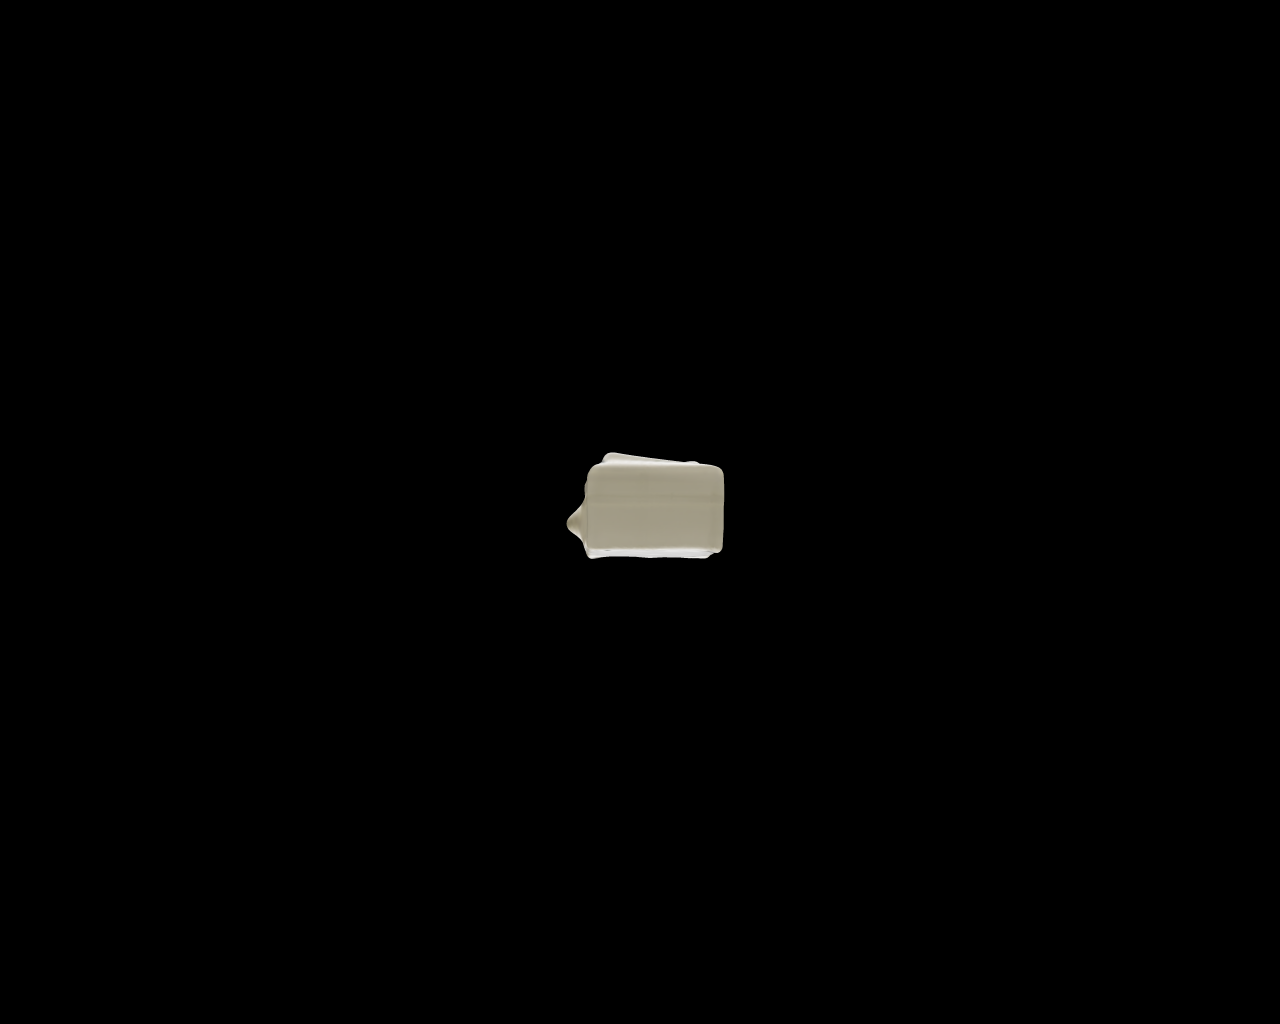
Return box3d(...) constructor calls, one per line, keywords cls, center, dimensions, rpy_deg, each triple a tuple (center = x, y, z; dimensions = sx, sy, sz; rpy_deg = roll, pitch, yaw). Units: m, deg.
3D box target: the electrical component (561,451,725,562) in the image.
box3d(cls="electrical component", center=(0.001, -0.003, 0.650), dimensions=(0.096, 0.061, 0.061), rpy_deg=(1, -7, -5))
